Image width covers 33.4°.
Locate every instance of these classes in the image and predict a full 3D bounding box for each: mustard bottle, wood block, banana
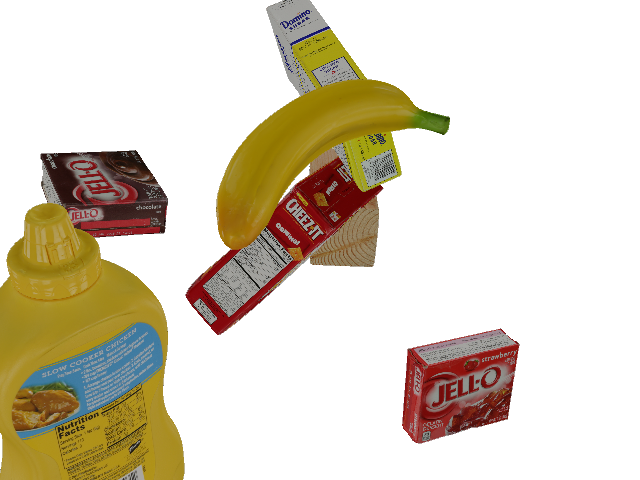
[{"bbox_3d":[-0.119,0.066,0.518,0.096,0.192,0.058,-25,42,-30],"label":"mustard bottle"},{"bbox_3d":[0.030,-0.051,1.524,0.091,0.090,0.206,2,28,-3],"label":"wood block"},{"bbox_3d":[-0.004,-0.058,0.644,0.070,0.037,0.197,31,46,31],"label":"banana"}]

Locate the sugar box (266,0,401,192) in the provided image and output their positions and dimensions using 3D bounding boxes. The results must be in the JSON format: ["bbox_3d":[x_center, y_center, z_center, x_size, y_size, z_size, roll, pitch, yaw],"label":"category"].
[{"bbox_3d":[0.011,-0.133,0.938,0.048,0.176,0.093,-23,-40,-4],"label":"sugar box"}]

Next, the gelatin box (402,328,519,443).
[{"bbox_3d":[0.110,0.114,0.841,0.089,0.073,0.030,-10,29,-24],"label":"gelatin box"}]

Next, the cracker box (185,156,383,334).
[{"bbox_3d":[-0.044,0.000,1.258,0.214,0.072,0.164,-43,-1,30],"label":"cracker box"}]

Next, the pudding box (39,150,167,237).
[{"bbox_3d":[-0.193,-0.042,0.939,0.089,0.039,0.114,-3,26,-24],"label":"pudding box"}]
